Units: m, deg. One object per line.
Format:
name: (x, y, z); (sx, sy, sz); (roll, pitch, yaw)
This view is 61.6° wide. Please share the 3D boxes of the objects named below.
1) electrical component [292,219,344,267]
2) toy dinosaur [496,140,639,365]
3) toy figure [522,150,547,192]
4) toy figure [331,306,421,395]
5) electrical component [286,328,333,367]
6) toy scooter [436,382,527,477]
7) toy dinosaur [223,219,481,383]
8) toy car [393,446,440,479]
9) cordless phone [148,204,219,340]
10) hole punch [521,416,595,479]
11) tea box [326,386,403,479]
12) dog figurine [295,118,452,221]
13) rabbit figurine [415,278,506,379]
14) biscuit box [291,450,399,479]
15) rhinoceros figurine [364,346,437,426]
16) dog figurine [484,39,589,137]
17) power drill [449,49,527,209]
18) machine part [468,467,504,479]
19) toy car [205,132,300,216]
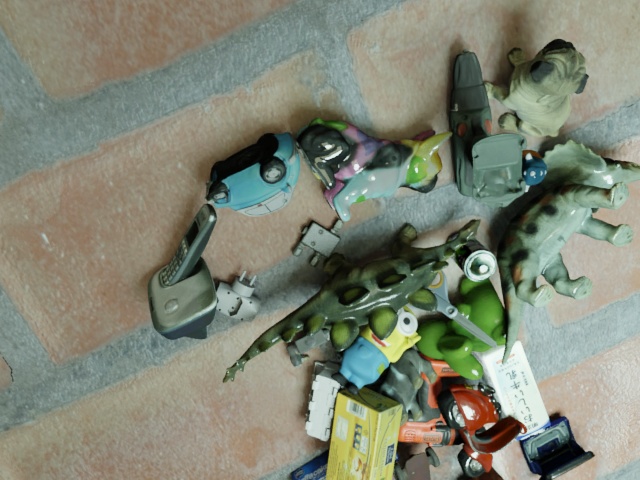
electrical component: (-0.002, -0.003, 0.910); (0.063, 0.021, 0.094); (32, 99, -15)
toy dinosaur: (0.369, -0.005, 0.879); (0.131, 0.192, 0.405); (40, 93, -29)
toy figure: (0.319, -0.118, 0.859); (0.058, 0.154, 0.064); (-27, 107, 2)
toy figure: (0.094, 0.181, 0.923); (0.082, 0.089, 0.180); (44, 77, -9)
electrical component: (-0.008, 0.183, 0.940); (0.102, 0.078, 0.045); (-24, 83, -8)
toy scooter: (0.292, 0.322, 0.952); (0.135, 0.075, 0.183); (-22, 103, -1)
toy dinosaur: (0.059, 0.087, 0.854); (0.471, 0.199, 0.105); (-29, 104, -2)
toy car: (0.185, 0.464, 1.031); (0.089, 0.053, 0.201); (-21, 126, -10)
cordless phone: (-0.189, 0.048, 0.822); (0.088, 0.147, 0.184); (16, 116, -32)
hole punch: (0.468, 0.424, 1.074); (0.142, 0.092, 0.115); (-29, 145, -5)
tea box: (0.074, 0.348, 0.917); (0.068, 0.098, 0.169); (-1, 103, -47)
dog figurine: (0.093, -0.137, 0.848); (0.219, 0.108, 0.191); (-30, 105, -4)
rabbit figurine: (0.251, 0.169, 0.944); (0.170, 0.159, 0.121); (-26, 118, 15)
biscuit box: (0.045, 0.428, 1.016); (0.203, 0.059, 0.062); (-32, 109, 0)
rhinoceros figurine: (0.127, 0.277, 0.960); (0.073, 0.112, 0.190); (-1, 122, -51)
dog figurine: (0.355, -0.216, 0.819); (0.172, 0.191, 0.121); (28, 99, -17)
power drill: (0.240, -0.155, 0.812); (0.086, 0.207, 0.231); (-10, 118, 0)
machine part: (0.364, 0.556, 1.026); (0.087, 0.201, 0.201); (-39, 108, 6)
toy car: (-0.093, -0.088, 0.834); (0.162, 0.109, 0.102); (-28, 125, 8)
